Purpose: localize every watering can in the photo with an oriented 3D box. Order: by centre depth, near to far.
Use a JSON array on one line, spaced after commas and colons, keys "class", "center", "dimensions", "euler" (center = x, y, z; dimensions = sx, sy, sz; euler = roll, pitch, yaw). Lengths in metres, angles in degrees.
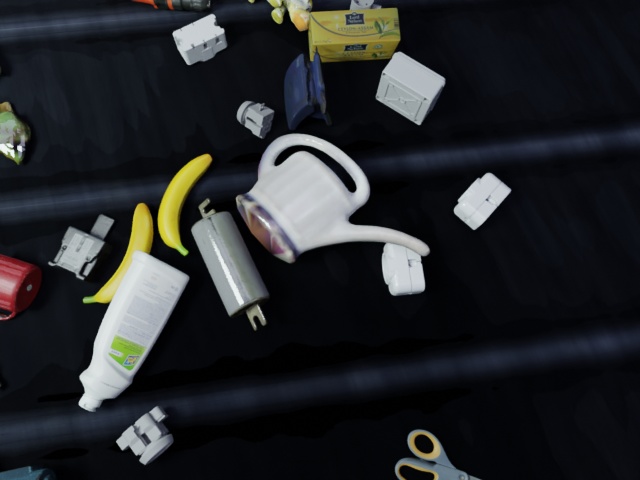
[{"class": "watering can", "center": [0.003, -0.045, 0.891], "dimensions": [0.226, 0.352, 0.102], "euler": [-39, -22, -12]}]

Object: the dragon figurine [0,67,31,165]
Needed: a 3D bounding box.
[{"class": "dragon figurine", "center": [-0.653, -0.177, 0.916], "dimensions": [0.243, 0.415, 0.120], "euler": [-5, -15, -13]}]
